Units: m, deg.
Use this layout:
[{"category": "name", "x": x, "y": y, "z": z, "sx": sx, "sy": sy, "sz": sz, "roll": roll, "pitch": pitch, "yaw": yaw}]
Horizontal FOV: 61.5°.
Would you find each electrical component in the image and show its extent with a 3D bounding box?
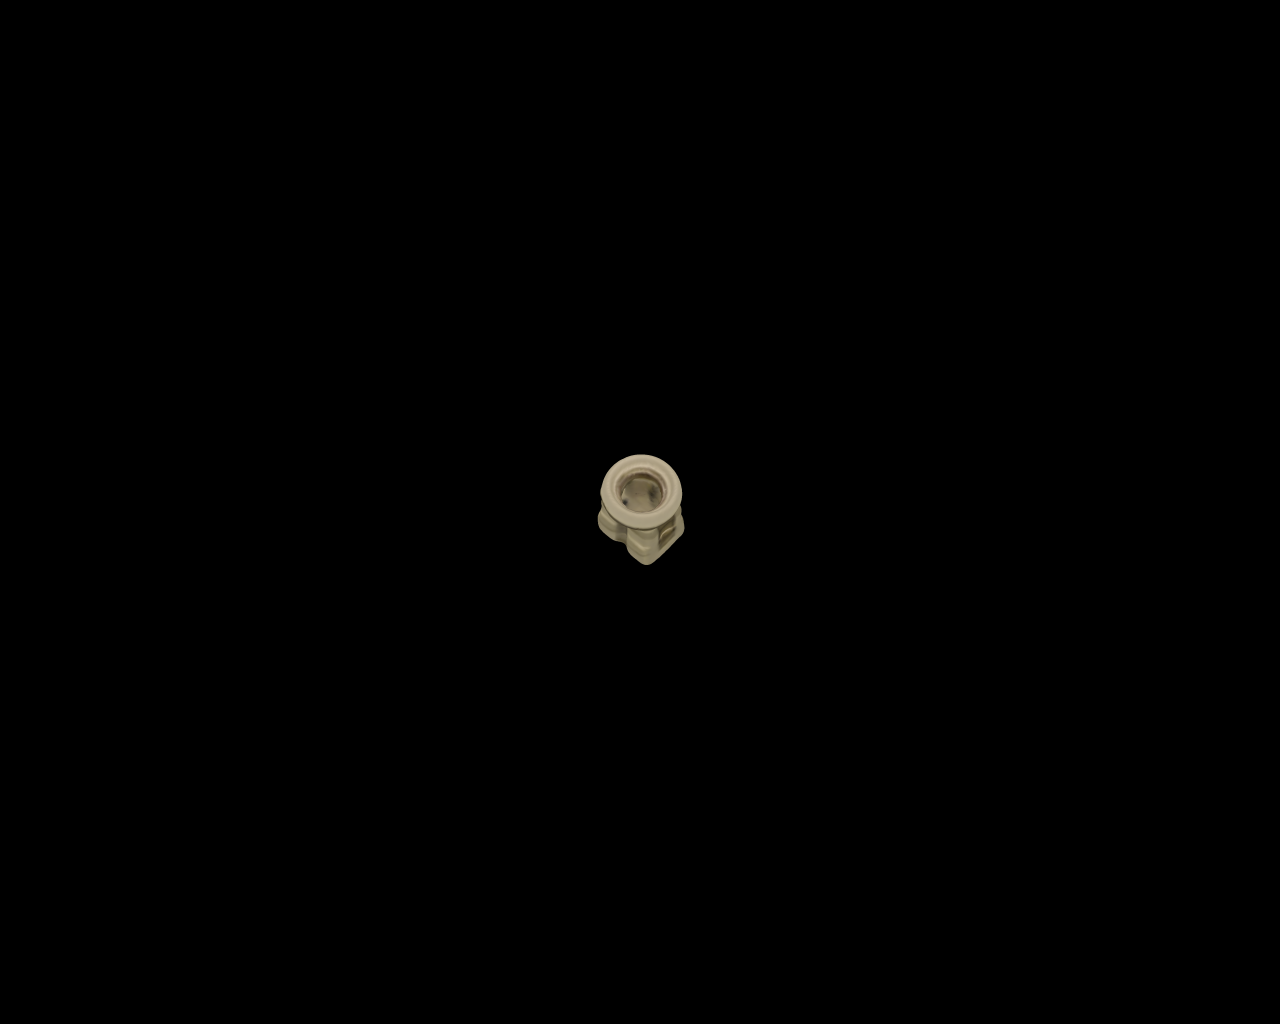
[{"category": "electrical component", "x": 0.001, "y": -0.003, "z": 0.650, "sx": 0.066, "sy": 0.048, "sz": 0.055, "roll": 38, "pitch": -21, "yaw": 18}]
